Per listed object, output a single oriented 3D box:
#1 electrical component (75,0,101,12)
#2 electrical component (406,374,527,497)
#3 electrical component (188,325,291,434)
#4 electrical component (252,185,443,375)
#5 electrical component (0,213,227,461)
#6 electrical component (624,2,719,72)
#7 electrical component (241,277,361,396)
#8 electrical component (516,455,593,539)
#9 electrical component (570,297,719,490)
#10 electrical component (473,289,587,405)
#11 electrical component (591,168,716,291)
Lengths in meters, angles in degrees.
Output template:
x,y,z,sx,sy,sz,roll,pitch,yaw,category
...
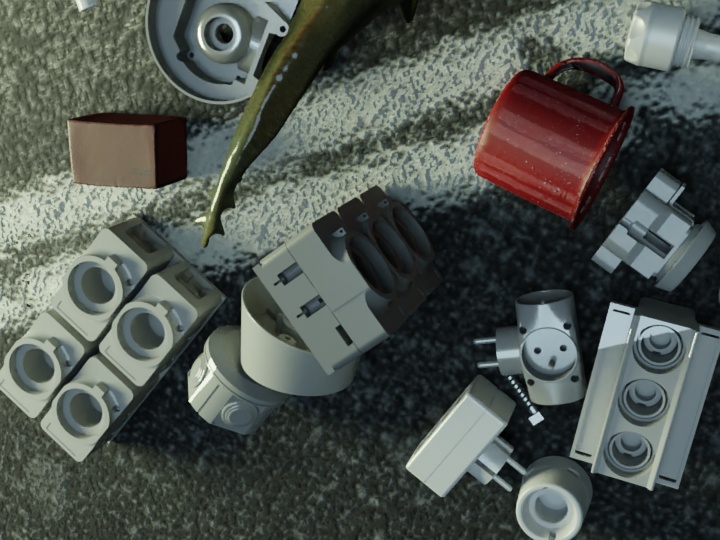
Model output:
x,y,z,sx,sy,sz,roll,pitch,yaw,category
-0.221,-0.233,0.837,0.043,0.043,0.062,-15,100,21,electrical component
0.093,0.139,0.831,0.076,0.047,0.083,39,112,5,electrical component
-0.096,0.087,0.861,0.080,0.080,0.051,41,117,4,electrical component
0.000,0.000,0.769,0.062,0.150,0.089,-35,92,23,electrical component
-0.214,0.060,0.901,0.105,0.060,0.186,42,112,4,electrical component
0.212,-0.154,0.720,0.062,0.043,0.043,15,108,12,electrical component
-0.045,0.051,0.827,0.099,0.099,0.064,16,114,13,electrical component
0.148,0.177,0.823,0.055,0.047,0.055,4,105,17,electrical component
0.205,0.086,0.772,0.079,0.063,0.121,15,108,14,electrical component
0.125,0.059,0.801,0.079,0.044,0.077,-7,101,17,electrical component
0.208,-0.022,0.748,0.057,0.058,0.078,37,111,9,electrical component
